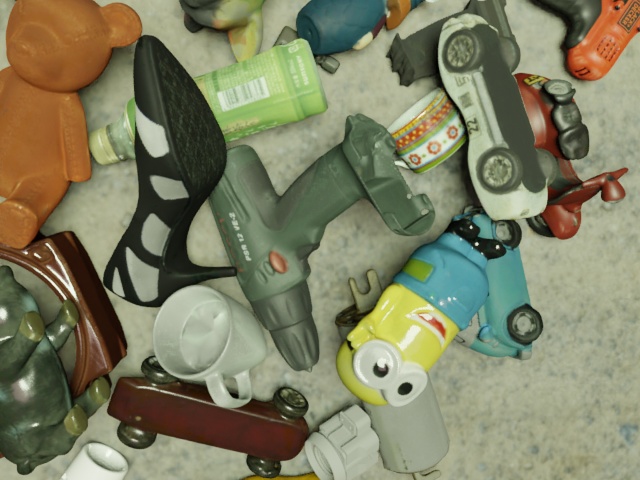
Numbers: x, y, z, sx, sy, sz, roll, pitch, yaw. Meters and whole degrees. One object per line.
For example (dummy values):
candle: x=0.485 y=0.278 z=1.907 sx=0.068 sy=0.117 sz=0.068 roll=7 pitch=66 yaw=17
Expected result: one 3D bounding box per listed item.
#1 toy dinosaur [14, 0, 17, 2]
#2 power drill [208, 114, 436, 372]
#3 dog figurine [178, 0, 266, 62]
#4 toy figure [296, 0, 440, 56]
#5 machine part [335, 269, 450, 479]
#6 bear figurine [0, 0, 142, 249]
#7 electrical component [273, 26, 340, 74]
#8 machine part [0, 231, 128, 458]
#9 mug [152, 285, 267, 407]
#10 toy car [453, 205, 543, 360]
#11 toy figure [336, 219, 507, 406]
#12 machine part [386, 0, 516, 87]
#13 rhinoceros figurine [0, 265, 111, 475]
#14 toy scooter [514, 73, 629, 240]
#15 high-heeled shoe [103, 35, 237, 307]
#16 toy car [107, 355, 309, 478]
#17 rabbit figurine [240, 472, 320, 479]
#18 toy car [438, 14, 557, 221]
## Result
toy dinosaur: x=-0.242 y=-0.318 z=0.455 sx=0.198 sy=0.105 sz=0.471 roll=43 pitch=94 yaw=-14
power drill: x=-0.001 y=-0.001 z=0.495 sx=0.086 sy=0.207 sz=0.232 roll=-28 pitch=90 yaw=-48
dog figurine: x=-0.044 y=-0.274 z=0.493 sx=0.108 sy=0.191 sz=0.219 roll=37 pitch=119 yaw=8
toy figure: x=0.049 y=-0.231 z=0.527 sx=0.154 sy=0.058 sz=0.064 roll=-32 pitch=121 yaw=-20
machine part: x=0.076 y=0.149 z=0.562 sx=0.079 sy=0.079 sz=0.243 roll=-19 pitch=99 yaw=-7
bear figurine: x=-0.235 y=-0.113 z=0.435 sx=0.120 sy=0.132 sz=0.195 roll=30 pitch=117 yaw=-10
electrical component: x=-0.031 y=-0.181 z=0.541 sx=0.094 sy=0.021 sz=0.063 roll=28 pitch=90 yaw=-10
machine part: x=-0.301 y=0.090 z=0.492 sx=0.201 sy=0.087 sz=0.201 roll=-23 pitch=100 yaw=-7
mug: x=-0.088 y=0.103 z=0.506 sx=0.081 sy=0.107 sz=0.110 roll=-35 pitch=65 yaw=8
toy car: x=0.152 y=0.048 z=0.549 sx=0.103 sy=0.109 sz=0.161 roll=-13 pitch=95 yaw=-6
toy figure: x=0.088 y=0.067 z=0.477 sx=0.082 sy=0.089 sz=0.180 roll=35 pitch=79 yaw=11
machine part: x=0.140 y=-0.202 z=0.560 sx=0.139 sy=0.039 sz=0.084 roll=-18 pitch=103 yaw=-9
rhinoceros figurine: x=-0.251 y=0.090 z=0.425 sx=0.112 sy=0.073 sz=0.190 roll=-25 pitch=101 yaw=5
toy scooter: x=0.241 y=-0.085 z=0.537 sx=0.075 sy=0.135 sz=0.183 roll=-20 pitch=97 yaw=-7
high-heeled shoe: x=-0.158 y=-0.044 z=0.470 sx=0.145 sy=0.086 sz=0.248 roll=-1 pitch=120 yaw=16
toy car: x=-0.108 y=0.178 z=0.547 sx=0.202 sy=0.053 sz=0.089 roll=19 pitch=103 yaw=-14
rabbit figurine: x=-0.056 y=0.298 z=0.507 sx=0.162 sy=0.173 sz=0.121 roll=24 pitch=95 yaw=-15
toy car: x=0.164 y=-0.116 z=0.505 sx=0.073 sy=0.056 sz=0.201 roll=-10 pitch=81 yaw=-38
